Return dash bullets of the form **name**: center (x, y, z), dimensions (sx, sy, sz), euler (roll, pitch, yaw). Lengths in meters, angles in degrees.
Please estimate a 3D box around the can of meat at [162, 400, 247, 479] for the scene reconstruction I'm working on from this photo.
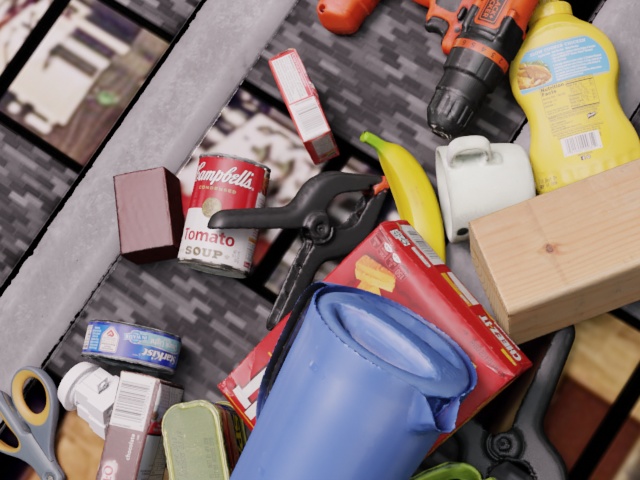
- **can of meat**: center (-0.097, 0.189, 0.922), dimensions (0.057, 0.084, 0.102), euler (-13, 76, 6)

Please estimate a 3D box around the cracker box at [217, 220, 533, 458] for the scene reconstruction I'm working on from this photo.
- **cracker box**: center (0.041, 0.113, 0.889), dimensions (0.214, 0.072, 0.164), euler (-45, 74, 19)

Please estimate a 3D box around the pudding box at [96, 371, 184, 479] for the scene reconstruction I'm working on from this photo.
- **pudding box**: center (-0.157, 0.175, 0.931), dimensions (0.039, 0.090, 0.113), euler (12, 80, 9)

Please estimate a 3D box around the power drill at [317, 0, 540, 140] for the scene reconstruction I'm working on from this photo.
- **power drill**: center (0.093, -0.198, 0.966), dimensions (0.188, 0.057, 0.184), euler (26, 83, 26)

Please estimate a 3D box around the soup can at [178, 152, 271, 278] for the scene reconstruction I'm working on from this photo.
- **soup can**: center (-0.088, -0.022, 0.973), dimensions (0.068, 0.068, 0.102), euler (10, 81, 10)

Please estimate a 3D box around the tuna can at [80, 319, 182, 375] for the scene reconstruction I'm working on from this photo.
- **tuna can**: center (-0.167, 0.096, 0.952), dimensions (0.086, 0.086, 0.034), euler (9, 78, 10)

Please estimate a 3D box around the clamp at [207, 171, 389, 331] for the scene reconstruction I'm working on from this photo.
- **clamp**: center (-0.006, 0.001, 0.954), dimensions (0.171, 0.039, 0.120), euler (-25, 109, -18)

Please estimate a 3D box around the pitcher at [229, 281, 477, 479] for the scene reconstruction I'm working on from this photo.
- **pitcher**: center (0.000, 0.159, 0.811), dimensions (0.145, 0.149, 0.243), euler (29, 109, 4)

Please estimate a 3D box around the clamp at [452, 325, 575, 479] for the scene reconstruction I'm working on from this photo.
- **clamp**: center (0.164, 0.168, 0.905), dimensions (0.164, 0.036, 0.210), euler (-19, 69, 4)

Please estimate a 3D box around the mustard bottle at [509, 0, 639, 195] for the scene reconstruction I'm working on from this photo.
- **mustard bottle**: center (0.221, -0.136, 0.953), dimensions (0.096, 0.058, 0.191), euler (-14, 77, 16)

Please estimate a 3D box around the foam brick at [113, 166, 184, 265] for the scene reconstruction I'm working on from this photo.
- **foam brick**: center (-0.158, -0.023, 0.991), dimensions (0.051, 0.053, 0.078), euler (-9, 77, 7)

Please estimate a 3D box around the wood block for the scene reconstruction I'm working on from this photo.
- **wood block**: center (0.238, 0.002, 0.893), dimensions (0.206, 0.090, 0.091), euler (-20, 63, 1)

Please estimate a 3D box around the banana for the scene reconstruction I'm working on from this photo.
- **banana**: center (0.080, -0.001, 0.946), dimensions (0.069, 0.037, 0.198), euler (-9, 84, -24)

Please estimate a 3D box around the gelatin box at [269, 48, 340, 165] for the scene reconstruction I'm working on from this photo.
- **gelatin box**: center (-0.014, -0.122, 0.979), dimensions (0.030, 0.073, 0.089), euler (-23, 75, 2)

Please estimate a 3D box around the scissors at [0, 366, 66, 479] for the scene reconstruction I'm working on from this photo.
- **scissors**: center (-0.236, 0.196, 0.969), dimensions (0.202, 0.016, 0.096), euler (40, 103, 14)
